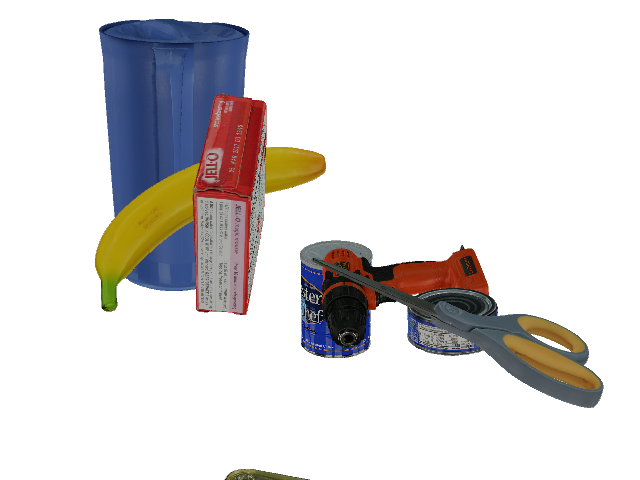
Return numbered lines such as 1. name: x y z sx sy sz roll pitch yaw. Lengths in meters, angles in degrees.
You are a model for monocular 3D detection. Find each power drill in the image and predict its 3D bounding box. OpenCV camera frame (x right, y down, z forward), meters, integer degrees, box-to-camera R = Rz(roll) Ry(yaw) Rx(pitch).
1. power drill: 0.094 0.061 1.222 0.187 0.057 0.184 -1 28 -2

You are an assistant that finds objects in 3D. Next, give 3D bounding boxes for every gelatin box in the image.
1. gelatin box: -0.046 -0.018 0.546 0.030 0.073 0.089 5 -44 1

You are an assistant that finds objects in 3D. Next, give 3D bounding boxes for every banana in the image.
1. banana: -0.090 -0.023 0.776 0.197 0.070 0.037 -35 -21 -17

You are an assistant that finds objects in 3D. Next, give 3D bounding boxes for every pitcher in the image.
1. pitcher: -0.135 -0.078 0.982 0.145 0.243 0.148 17 24 36

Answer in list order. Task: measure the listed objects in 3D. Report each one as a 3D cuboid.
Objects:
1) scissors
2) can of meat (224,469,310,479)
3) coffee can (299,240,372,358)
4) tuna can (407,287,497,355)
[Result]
1. scissors: 0.098 0.049 0.712 0.202 0.016 0.096 29 24 18
2. can of meat: -0.029 0.230 0.814 0.102 0.084 0.057 8 14 9
3. coffee can: 0.022 0.083 1.526 0.103 0.140 0.103 0 21 0
4. tuna can: 0.124 0.075 1.006 0.086 0.034 0.086 -3 19 1
